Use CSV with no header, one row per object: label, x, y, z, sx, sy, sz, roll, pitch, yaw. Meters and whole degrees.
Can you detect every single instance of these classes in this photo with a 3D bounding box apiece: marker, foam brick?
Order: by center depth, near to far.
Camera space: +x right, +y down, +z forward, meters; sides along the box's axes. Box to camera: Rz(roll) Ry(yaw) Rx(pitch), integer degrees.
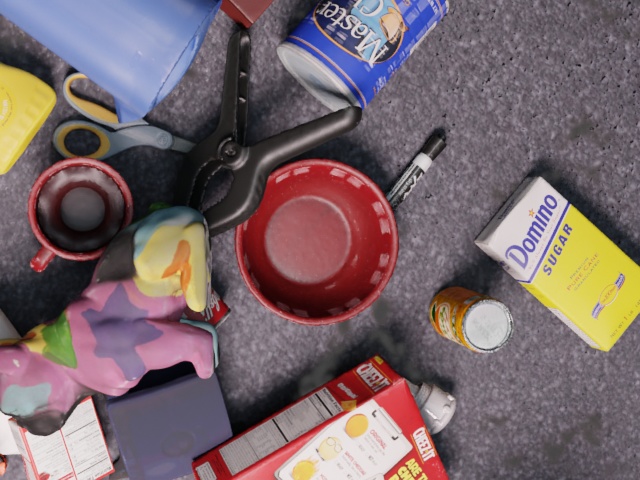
foam brick,-0.079,-0.249,1.028,0.078,0.051,0.053,44,83,-10
marker,0.088,-0.059,1.085,0.020,0.020,0.121,39,84,-10

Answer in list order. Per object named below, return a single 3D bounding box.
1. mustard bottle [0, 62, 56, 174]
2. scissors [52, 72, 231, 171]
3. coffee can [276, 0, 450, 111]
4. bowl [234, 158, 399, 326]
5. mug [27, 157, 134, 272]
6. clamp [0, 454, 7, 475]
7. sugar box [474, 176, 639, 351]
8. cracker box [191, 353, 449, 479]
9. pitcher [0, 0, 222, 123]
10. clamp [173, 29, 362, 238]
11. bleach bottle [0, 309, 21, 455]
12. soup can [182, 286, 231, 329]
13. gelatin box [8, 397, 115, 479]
mustard bottle,-0.345,-0.150,0.974,0.191,0.058,0.096,35,86,-10
scissors,-0.170,-0.085,1.034,0.201,0.016,0.096,35,87,-11
coffee can,0.041,-0.202,1.027,0.102,0.103,0.140,42,84,-10
bowl,-0.007,0.001,1.049,0.162,0.055,0.162,0,92,-11
mug,-0.228,-0.019,0.990,0.093,0.081,0.117,35,85,-11
clamp,-0.378,0.187,0.990,0.171,0.039,0.120,2,97,-15
sugar box,0.256,0.024,1.108,0.176,0.048,0.093,40,84,-11
cracker box,0.005,0.232,1.030,0.213,0.072,0.164,-29,118,-10
pitcher,-0.213,-0.236,0.963,0.242,0.145,0.149,33,62,-8
clamp,-0.066,-0.078,0.998,0.165,0.036,0.210,30,91,28
bleach bottle,-0.325,0.112,0.986,0.102,0.068,0.251,-35,100,-8
soup can,-0.142,0.050,1.017,0.068,0.068,0.102,-40,98,-8
gelatin box,-0.236,0.189,0.977,0.073,0.030,0.089,-26,113,-34
